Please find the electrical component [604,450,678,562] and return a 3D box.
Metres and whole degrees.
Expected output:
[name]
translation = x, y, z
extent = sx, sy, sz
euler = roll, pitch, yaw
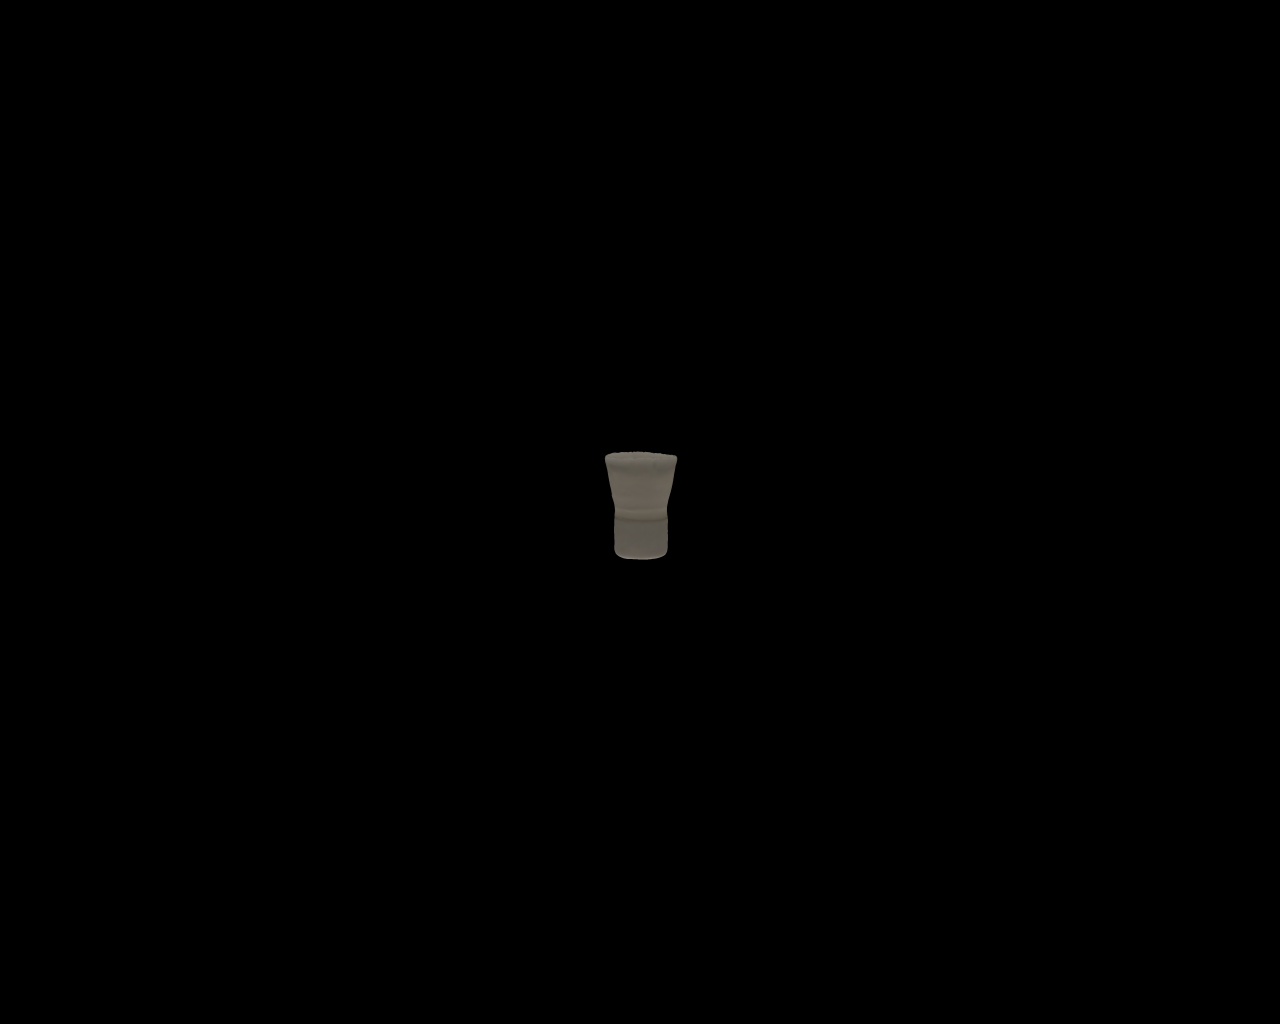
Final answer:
[electrical component]
translation = 0.001, -0.003, 0.650
extent = 0.044, 0.065, 0.044
euler = 0, 10, 0
